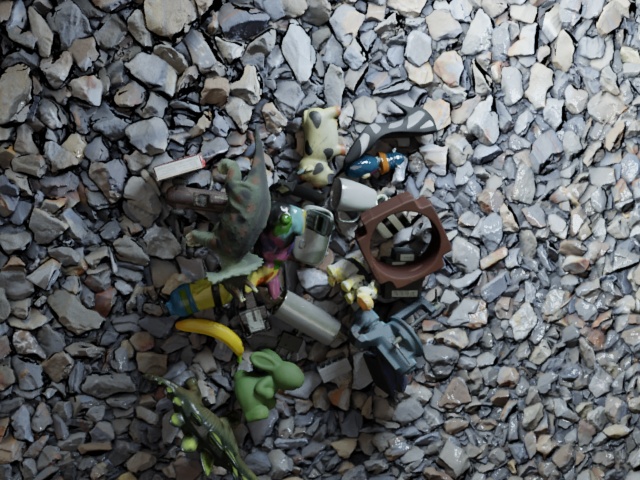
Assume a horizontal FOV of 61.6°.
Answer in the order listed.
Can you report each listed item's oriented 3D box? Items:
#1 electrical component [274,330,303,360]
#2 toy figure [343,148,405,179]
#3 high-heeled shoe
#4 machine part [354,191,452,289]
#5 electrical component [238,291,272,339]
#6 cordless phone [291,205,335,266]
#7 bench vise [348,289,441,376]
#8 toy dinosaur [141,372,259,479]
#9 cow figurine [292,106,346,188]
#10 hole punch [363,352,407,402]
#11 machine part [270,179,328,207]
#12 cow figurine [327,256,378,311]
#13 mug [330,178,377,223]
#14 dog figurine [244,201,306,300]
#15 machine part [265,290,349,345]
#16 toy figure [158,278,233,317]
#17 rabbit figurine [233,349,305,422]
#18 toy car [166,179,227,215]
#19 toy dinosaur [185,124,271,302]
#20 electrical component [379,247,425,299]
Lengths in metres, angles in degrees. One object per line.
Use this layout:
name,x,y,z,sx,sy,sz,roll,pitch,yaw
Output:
electrical component,-0.080,0.265,1.405,0.063,0.021,0.094,24,94,-11
toy figure,0.137,-0.194,1.359,0.154,0.058,0.064,-10,105,-12
high-heeled shoe,0.177,-0.244,1.336,0.145,0.086,0.249,40,78,-3
machine part,0.199,0.000,1.303,0.201,0.087,0.201,-27,111,7
electrical component,-0.172,0.184,1.366,0.075,0.048,0.119,-19,100,-7
cordless phone,-0.003,-0.003,1.298,0.089,0.184,0.146,13,95,-15
bench vise,0.196,0.210,1.349,0.241,0.128,0.224,-33,57,-18
toy dinosaur,-0.262,0.488,1.319,0.105,0.199,0.471,-44,100,2
cow figurine,-0.007,-0.224,1.318,0.127,0.085,0.194,-8,101,-14
hole punch,0.186,0.337,1.415,0.092,0.116,0.142,-21,101,-14
machine part,-0.051,-0.119,1.335,0.139,0.084,0.039,17,72,-19
cow figurine,0.097,0.108,1.344,0.098,0.168,0.068,-29,136,-21
mug,0.086,-0.097,1.353,0.107,0.081,0.109,5,92,-19
dog figurine,-0.113,0.029,1.294,0.108,0.191,0.219,15,80,-17
machine part,-0.034,0.199,1.376,0.243,0.079,0.079,30,92,-12
toy figure,-0.301,0.140,1.324,0.180,0.082,0.089,-25,112,-9
rabbit figurine,-0.123,0.354,1.365,0.170,0.121,0.159,-27,80,10
toy car,-0.273,-0.096,1.310,0.202,0.053,0.089,7,94,-9
toy dinosaur,-0.173,-0.049,1.206,0.192,0.131,0.404,29,105,32
electrical component,0.217,0.086,1.410,0.115,0.058,0.134,2,98,-12
